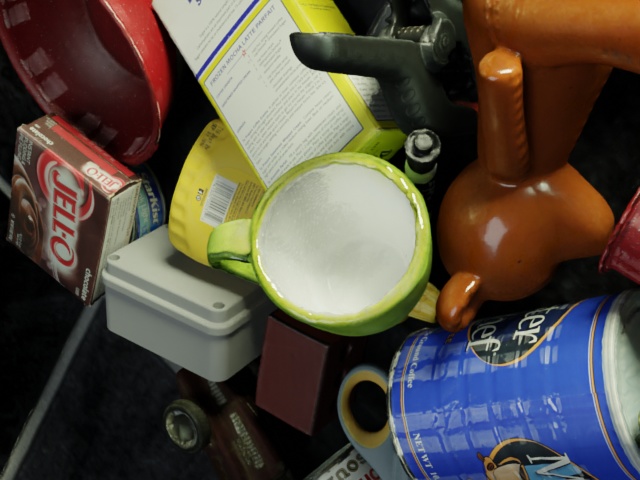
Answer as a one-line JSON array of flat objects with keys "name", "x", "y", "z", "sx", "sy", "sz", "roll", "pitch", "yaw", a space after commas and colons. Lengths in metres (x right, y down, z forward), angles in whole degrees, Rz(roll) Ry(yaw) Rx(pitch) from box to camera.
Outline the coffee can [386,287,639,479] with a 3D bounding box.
[{"name": "coffee can", "x": 0.123, "y": 0.089, "z": 0.592, "sx": 0.141, "sy": 0.102, "sz": 0.103, "roll": -15, "pitch": 100, "yaw": 39}]

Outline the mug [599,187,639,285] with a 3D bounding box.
[{"name": "mug", "x": 0.200, "y": -0.011, "z": 0.506, "sx": 0.082, "sy": 0.093, "sz": 0.117, "roll": 35, "pitch": 94, "yaw": 21}]

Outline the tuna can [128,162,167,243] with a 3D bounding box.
[{"name": "tuna can", "x": -0.158, "y": -0.027, "z": 0.802, "sx": 0.086, "sy": 0.033, "sz": 0.086, "roll": 16, "pitch": 119, "yaw": 31}]

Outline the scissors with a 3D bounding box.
[{"name": "scissors", "x": 0.039, "y": 0.167, "z": 0.690, "sx": 0.096, "sy": 0.016, "sz": 0.202, "roll": 19, "pitch": 93, "yaw": 15}]

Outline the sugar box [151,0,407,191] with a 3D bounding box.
[{"name": "sugar box", "x": -0.025, "y": -0.105, "z": 0.633, "sx": 0.093, "sy": 0.048, "sz": 0.176, "roll": -43, "pitch": 66, "yaw": 35}]

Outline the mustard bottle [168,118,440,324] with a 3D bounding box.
[{"name": "mustard bottle", "x": -0.004, "y": 0.001, "z": 0.680, "sx": 0.192, "sy": 0.058, "sz": 0.096, "roll": 29, "pitch": 106, "yaw": 24}]

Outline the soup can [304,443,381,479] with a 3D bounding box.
[{"name": "soup can", "x": 0.036, "y": 0.193, "z": 0.731, "sx": 0.102, "sy": 0.068, "sz": 0.069, "roll": 52, "pitch": 131, "yaw": 7}]

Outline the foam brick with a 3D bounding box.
[{"name": "foam brick", "x": -0.006, "y": 0.082, "z": 0.723, "sx": 0.051, "sy": 0.052, "sz": 0.078, "roll": 25, "pitch": 124, "yaw": 26}]

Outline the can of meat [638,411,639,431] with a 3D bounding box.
[{"name": "can of meat", "x": 0.212, "y": 0.090, "z": 0.499, "sx": 0.084, "sy": 0.101, "sz": 0.057, "roll": -36, "pitch": 50, "yaw": 40}]

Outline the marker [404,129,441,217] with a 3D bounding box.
[{"name": "marker", "x": 0.056, "y": -0.033, "z": 0.597, "sx": 0.020, "sy": 0.020, "sz": 0.121, "roll": 44, "pitch": 171, "yaw": 13}]

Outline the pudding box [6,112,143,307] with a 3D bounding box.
[{"name": "pudding box", "x": -0.178, "y": -0.021, "z": 0.763, "sx": 0.090, "sy": 0.039, "sz": 0.114, "roll": 37, "pitch": 136, "yaw": 18}]

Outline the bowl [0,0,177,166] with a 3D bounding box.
[{"name": "bowl", "x": -0.148, "y": -0.131, "z": 0.716, "sx": 0.162, "sy": 0.055, "sz": 0.162, "roll": 30, "pitch": 144, "yaw": 25}]

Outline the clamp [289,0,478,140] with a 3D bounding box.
[{"name": "clamp", "x": 0.050, "y": -0.114, "z": 0.552, "sx": 0.039, "sy": 0.171, "sz": 0.120, "roll": 16, "pitch": 82, "yaw": 34}]
